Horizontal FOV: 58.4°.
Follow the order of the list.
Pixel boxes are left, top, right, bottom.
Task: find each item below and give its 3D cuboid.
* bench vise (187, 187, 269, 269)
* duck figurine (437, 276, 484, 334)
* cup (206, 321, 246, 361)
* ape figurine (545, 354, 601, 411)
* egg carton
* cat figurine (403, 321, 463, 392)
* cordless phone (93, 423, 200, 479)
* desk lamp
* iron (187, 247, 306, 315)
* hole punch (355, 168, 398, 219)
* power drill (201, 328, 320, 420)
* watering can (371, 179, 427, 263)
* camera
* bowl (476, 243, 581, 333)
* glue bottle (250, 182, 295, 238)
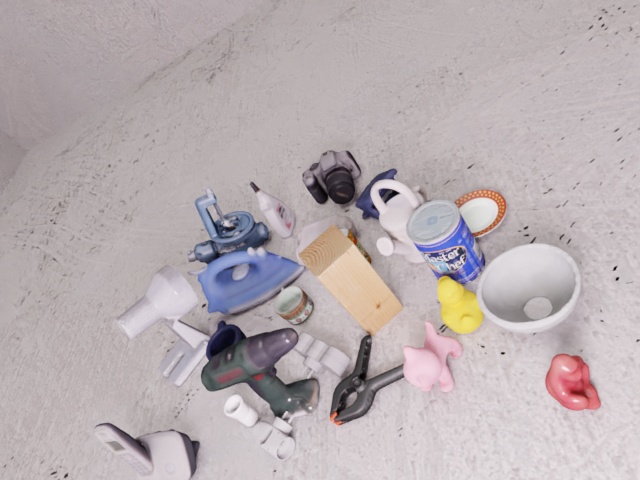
[{"bbox_3d":[-0.261,-0.019,1.448,0.207,0.220,0.121,-45,38,-6],"label":"bench vise"},{"bbox_3d":[0.239,0.108,1.011,0.077,0.086,0.104,-31,38,11],"label":"duck figurine"},{"bbox_3d":[-0.185,0.234,1.232,0.091,0.095,0.117,-35,38,7],"label":"cup"},{"bbox_3d":[0.356,0.196,0.818,0.075,0.092,0.078,9,58,45],"label":"ape figurine"},{"bbox_3d":[0.012,0.005,1.320,0.150,0.070,0.107,-19,42,25],"label":"egg carton"},{"bbox_3d":[0.177,0.196,0.947,0.067,0.118,0.128,-7,48,35],"label":"cat figurine"},{"bbox_3d":[-0.338,0.406,1.113,0.147,0.186,0.094,-21,41,23],"label":"cordless phone"},{"bbox_3d":[-0.346,0.192,1.313,0.117,0.214,0.203,15,62,47],"label":"desk lamp"},{"bbox_3d":[-0.179,0.074,1.351,0.258,0.142,0.118,-25,40,19],"label":"iron"},{"bbox_3d":[0.133,-0.107,1.314,0.100,0.091,0.109,18,65,48],"label":"hole punch"},{"bbox_3d":[-0.092,0.246,1.048,0.229,0.209,0.075,-21,41,23],"label":"power drill"},{"bbox_3d":[0.167,-0.042,1.133,0.100,0.195,0.173,-17,43,27],"label":"watering can"},{"bbox_3d":[0.028,-0.151,1.437,0.143,0.101,0.136,-28,39,15],"label":"camera"},{"bbox_3d":[0.349,0.091,0.944,0.167,0.075,0.167,-23,40,21],"label":"bowl"},{"bbox_3d":[-0.124,-0.084,1.438,0.037,0.174,0.078,-18,42,26],"label":"glue bottle"}]
